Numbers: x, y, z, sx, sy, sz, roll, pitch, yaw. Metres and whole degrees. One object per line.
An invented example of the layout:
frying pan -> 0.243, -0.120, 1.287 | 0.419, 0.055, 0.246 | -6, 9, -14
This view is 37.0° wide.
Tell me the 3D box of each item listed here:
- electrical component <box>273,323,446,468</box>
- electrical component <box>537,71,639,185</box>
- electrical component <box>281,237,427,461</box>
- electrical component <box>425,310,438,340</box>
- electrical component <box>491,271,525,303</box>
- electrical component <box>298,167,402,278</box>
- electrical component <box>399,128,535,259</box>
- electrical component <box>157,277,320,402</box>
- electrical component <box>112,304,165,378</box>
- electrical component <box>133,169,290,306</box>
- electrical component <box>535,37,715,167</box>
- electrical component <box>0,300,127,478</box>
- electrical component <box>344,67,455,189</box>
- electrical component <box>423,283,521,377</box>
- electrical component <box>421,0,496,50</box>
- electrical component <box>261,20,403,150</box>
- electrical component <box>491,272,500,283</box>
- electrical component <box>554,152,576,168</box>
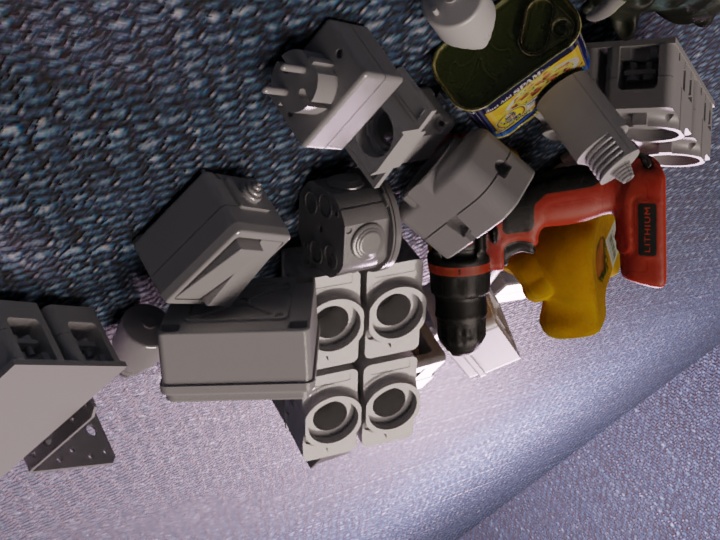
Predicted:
electrical component -> -0.007, 0.100, 1.076 | 0.060, 0.105, 0.186 | -9, 150, -47
electrical component -> 0.166, -0.095, 0.758 | 0.043, 0.081, 0.043 | -31, 165, -9
electrical component -> -0.006, 0.068, 0.918 | 0.105, 0.060, 0.186 | -10, 123, -18
electrical component -> 0.051, 0.064, 1.147 | 0.078, 0.058, 0.057 | -11, 148, -44
electrical component -> 0.169, -0.006, 1.171 | 0.083, 0.047, 0.075 | -6, 147, -50
electrical component -> -0.008, -0.035, 0.807 | 0.051, 0.080, 0.080 | -13, 153, -30
electrical component -> 0.073, -0.058, 0.783 | 0.053, 0.059, 0.095 | -56, -170, -34
electrical component -> -0.086, 0.048, 0.790 | 0.109, 0.056, 0.108 | -1, -160, 1
electrical component -> -0.173, 0.059, 0.837 | 0.040, 0.040, 0.078 | -16, 154, -37
electrical component -> -0.095, -0.022, 0.735 | 0.096, 0.061, 0.062 | -42, 158, 23
electrical component -> 0.217, -0.127, 0.869 | 0.105, 0.060, 0.186 | 2, 174, 27
electrical component -> -0.271, 0.095, 0.750 | 0.186, 0.060, 0.105 | -40, 158, 19
electrical component -> 0.029, -0.101, 0.762 | 0.064, 0.042, 0.081 | -17, 155, -44
electrical component -> 0.111, 0.052, 1.078 | 0.057, 0.078, 0.113 | -24, 150, 11
electrical component -> 0.067, -0.160, 0.684 | 0.040, 0.040, 0.078 | -36, 159, 11
electrical component -> -0.027, -0.112, 0.648 | 0.077, 0.047, 0.065 | -4, 146, -51
electrical component -> 0.121, -0.001, 1.117 | 0.043, 0.043, 0.081 | -19, 156, -32
electrical component -> 0.193, -0.061, 1.053 | 0.121, 0.078, 0.063 | -38, 137, 15
